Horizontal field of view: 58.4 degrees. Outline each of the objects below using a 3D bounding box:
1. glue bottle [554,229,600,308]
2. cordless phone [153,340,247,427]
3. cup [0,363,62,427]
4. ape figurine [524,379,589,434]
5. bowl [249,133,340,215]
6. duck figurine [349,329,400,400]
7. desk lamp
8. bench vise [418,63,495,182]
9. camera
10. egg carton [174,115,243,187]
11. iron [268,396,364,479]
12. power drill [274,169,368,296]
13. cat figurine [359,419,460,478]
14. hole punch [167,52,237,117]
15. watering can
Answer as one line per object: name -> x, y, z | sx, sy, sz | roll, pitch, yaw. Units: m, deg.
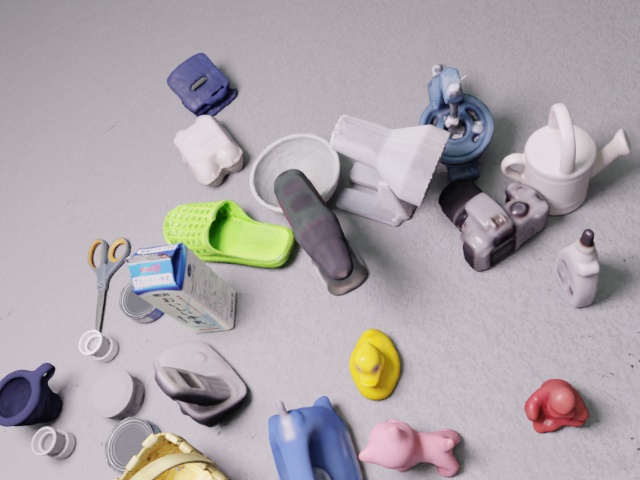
glue bottle -> 0.359, 0.030, 0.788 | 0.037, 0.173, 0.078 | -17, 60, 8
cordless phone -> -0.203, 0.200, 0.860 | 0.147, 0.185, 0.094 | 36, 78, 29
cup -> -0.473, 0.262, 0.961 | 0.091, 0.095, 0.118 | 34, 77, 28
ape figurine -> 0.313, 0.216, 0.753 | 0.077, 0.092, 0.076 | 19, 70, 24
bowl -> -0.037, -0.106, 1.034 | 0.167, 0.075, 0.167 | -7, 62, 13
duck figurine -> 0.075, 0.177, 0.847 | 0.077, 0.086, 0.104 | -5, 62, 14
desk lamp -> 0.107, -0.110, 0.912 | 0.202, 0.214, 0.118 | 17, 70, 24
bench vise -> 0.201, -0.218, 0.936 | 0.121, 0.220, 0.207 | -28, 59, 1
camera -> 0.262, -0.048, 0.899 | 0.143, 0.101, 0.136 | -35, 59, -3
egg carton -> -0.220, -0.177, 1.128 | 0.107, 0.069, 0.150 | -37, 59, -4
iron -> -0.005, 0.335, 0.757 | 0.118, 0.142, 0.258 | -23, 59, 4
power drill -> 0.008, 0.003, 0.886 | 0.075, 0.209, 0.229 | -32, 59, -1
cat figurine -> 0.120, 0.274, 0.765 | 0.127, 0.118, 0.067 | -4, 63, 15
hole punch -> -0.246, -0.321, 1.198 | 0.109, 0.091, 0.100 | -42, 60, -7
watering can -> 0.366, -0.129, 0.856 | 0.173, 0.194, 0.100 | -25, 59, 3
